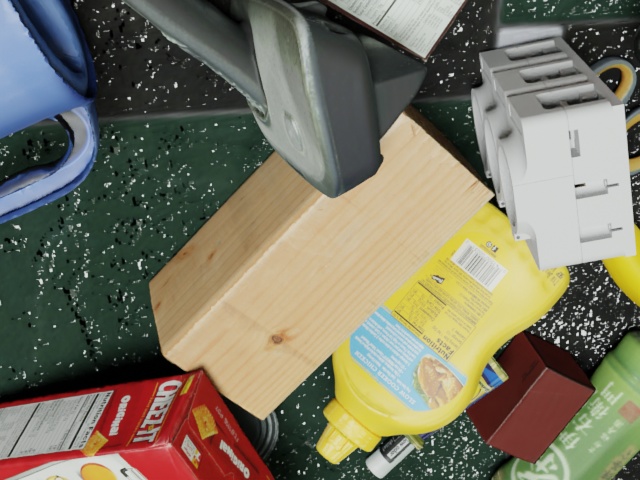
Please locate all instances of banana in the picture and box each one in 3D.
[{"bbox_3d":[0.269,0.031,0.792,0.197,0.037,0.069,18,95,-23],"label":"banana"}]

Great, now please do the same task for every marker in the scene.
[{"bbox_3d":[0.083,0.135,0.811,0.121,0.020,0.020,-45,119,12],"label":"marker"}]

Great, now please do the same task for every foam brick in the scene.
[{"bbox_3d":[0.156,0.118,0.799,0.051,0.053,0.078,27,109,-25],"label":"foam brick"}]

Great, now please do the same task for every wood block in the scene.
[{"bbox_3d":[-0.004,0.001,0.676,0.206,0.090,0.090,-45,120,12],"label":"wood block"}]

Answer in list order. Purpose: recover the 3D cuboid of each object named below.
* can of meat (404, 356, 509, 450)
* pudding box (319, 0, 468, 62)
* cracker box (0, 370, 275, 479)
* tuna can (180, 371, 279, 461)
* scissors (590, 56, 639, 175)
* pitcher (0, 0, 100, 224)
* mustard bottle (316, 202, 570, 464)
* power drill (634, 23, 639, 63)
[{"bbox_3d":[0.072,0.085,0.758,0.084,0.057,0.102,-37,117,6],"label":"can of meat"},{"bbox_3d":[0.041,-0.168,0.617,0.113,0.039,0.090,25,111,-31],"label":"pudding box"},{"bbox_3d":[-0.137,0.174,0.702,0.214,0.072,0.164,-12,125,25],"label":"cracker box"},{"bbox_3d":[-0.074,0.130,0.761,0.086,0.034,0.086,-6,119,-11],"label":"tuna can"},{"bbox_3d":[0.177,-0.030,0.745,0.096,0.016,0.202,14,114,-18],"label":"scissors"},{"bbox_3d":[-0.244,-0.074,0.556,0.243,0.149,0.145,-25,160,5],"label":"pitcher"},{"bbox_3d":[0.065,0.066,0.685,0.096,0.058,0.191,40,91,15],"label":"mustard bottle"},{"bbox_3d":[0.168,-0.197,0.587,0.187,0.057,0.185,24,126,-1],"label":"power drill"}]
